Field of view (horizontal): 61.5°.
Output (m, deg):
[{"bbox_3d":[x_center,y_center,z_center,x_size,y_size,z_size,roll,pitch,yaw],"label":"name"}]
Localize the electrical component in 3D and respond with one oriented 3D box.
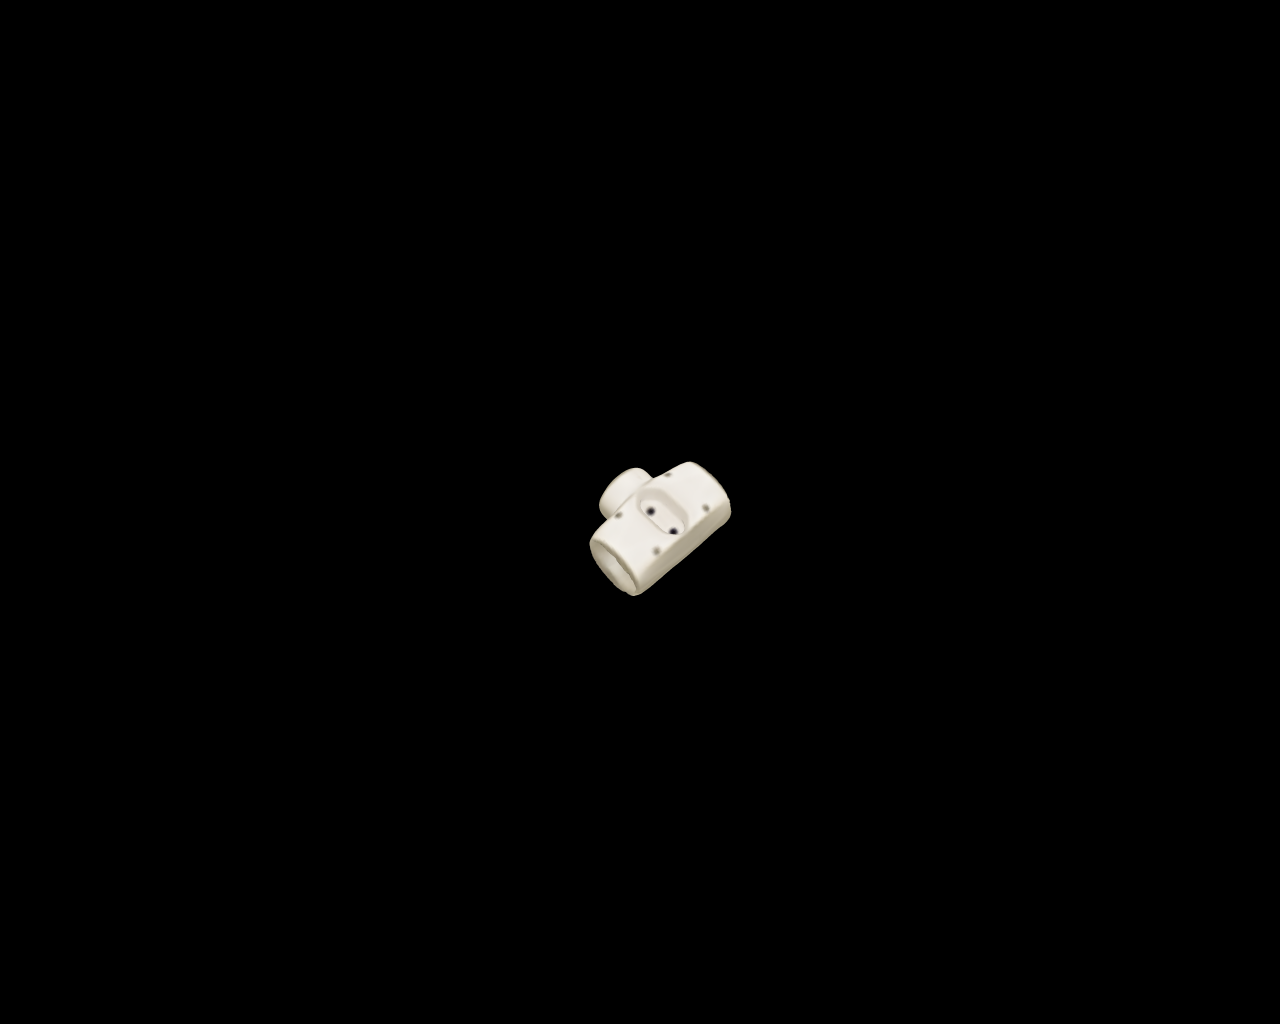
[{"bbox_3d":[0.001,-0.003,0.650,0.077,0.079,0.043,-38,-21,-18],"label":"electrical component"}]
